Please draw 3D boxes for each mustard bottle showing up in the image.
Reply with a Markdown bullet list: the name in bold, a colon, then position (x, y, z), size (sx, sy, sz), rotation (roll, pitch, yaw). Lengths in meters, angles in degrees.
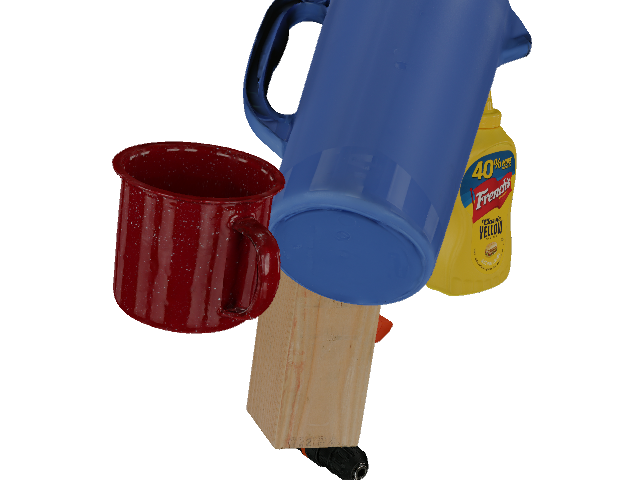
- **mustard bottle**: position (0.145, -0.049, 1.009), size (0.096, 0.192, 0.058), rotation (-14, 24, -38)

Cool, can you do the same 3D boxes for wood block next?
- **wood block**: position (-0.004, 0.084, 1.015), size (0.090, 0.206, 0.091), rotation (2, 15, -22)

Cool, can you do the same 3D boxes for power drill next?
- **power drill**: position (0.016, 0.166, 1.247), size (0.057, 0.188, 0.185), rotation (15, 10, -43)

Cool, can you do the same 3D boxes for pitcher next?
- **pitcher**: position (0.034, -0.083, 0.712), size (0.149, 0.242, 0.145), rotation (-21, -52, 41)

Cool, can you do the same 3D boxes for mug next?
- **mug**: position (-0.062, 0.003, 0.580), size (0.093, 0.081, 0.117), rotation (-13, 30, -43)
